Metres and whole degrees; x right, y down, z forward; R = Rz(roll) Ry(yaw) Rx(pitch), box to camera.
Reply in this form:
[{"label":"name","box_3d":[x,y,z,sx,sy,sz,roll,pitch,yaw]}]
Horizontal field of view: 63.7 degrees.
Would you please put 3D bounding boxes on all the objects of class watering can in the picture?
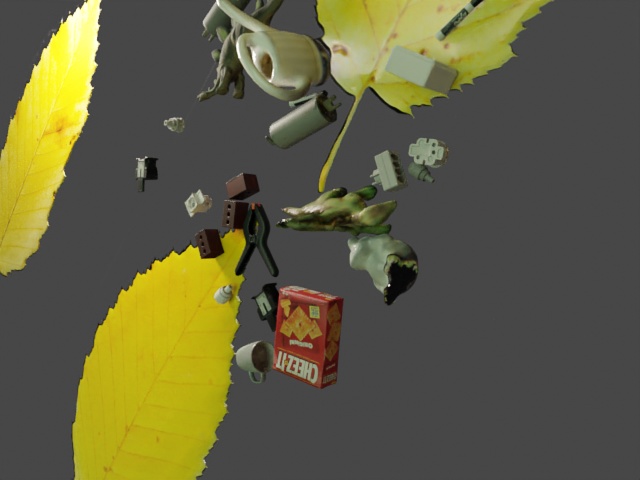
[{"label":"watering can","box_3d":[-0.108,-0.475,1.265,0.102,0.226,0.353,-51,58,47]}]

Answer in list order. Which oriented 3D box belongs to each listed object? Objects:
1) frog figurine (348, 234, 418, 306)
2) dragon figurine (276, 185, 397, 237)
[{"label":"frog figurine","box_3d":[0.135,0.047,1.124,0.162,0.123,0.134,41,154,55]},{"label":"dragon figurine","box_3d":[0.003,-0.058,1.150,0.409,0.244,0.122,-2,94,37]}]
